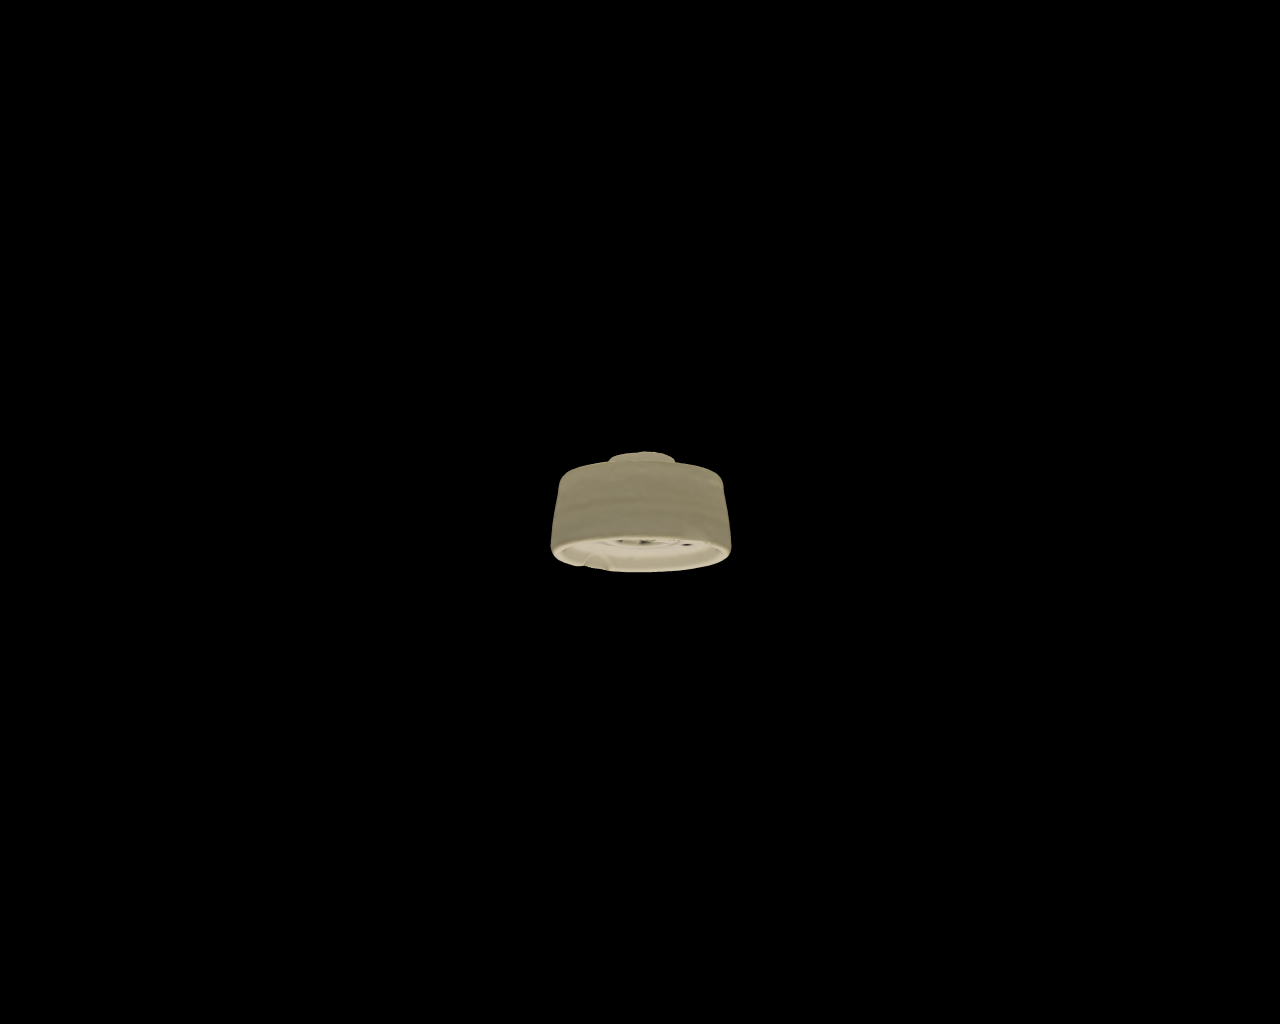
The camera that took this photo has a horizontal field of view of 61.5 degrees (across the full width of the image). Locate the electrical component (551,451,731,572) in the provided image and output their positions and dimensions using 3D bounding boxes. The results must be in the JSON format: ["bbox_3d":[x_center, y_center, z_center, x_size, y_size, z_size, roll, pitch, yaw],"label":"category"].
[{"bbox_3d":[0.001,-0.003,0.650,0.108,0.060,0.108,0,-13,0],"label":"electrical component"}]
